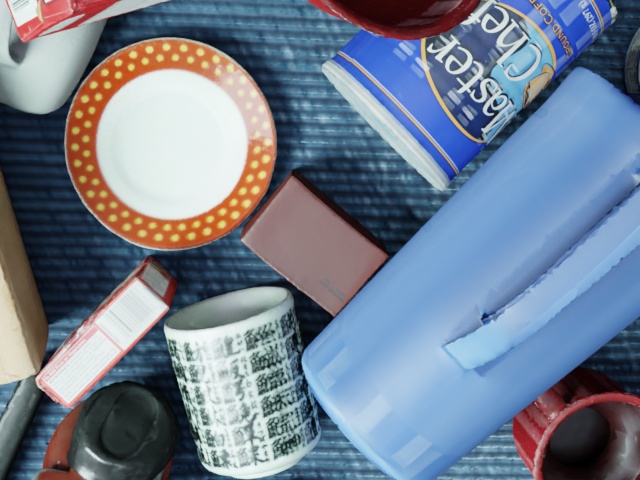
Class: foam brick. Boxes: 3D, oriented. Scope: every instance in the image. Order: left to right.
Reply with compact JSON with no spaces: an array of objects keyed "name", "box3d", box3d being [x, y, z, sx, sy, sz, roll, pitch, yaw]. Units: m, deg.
[{"name":"foam brick","box3d":[-0.004,0.001,0.662,0.078,0.051,0.053,40,96,-8]}]

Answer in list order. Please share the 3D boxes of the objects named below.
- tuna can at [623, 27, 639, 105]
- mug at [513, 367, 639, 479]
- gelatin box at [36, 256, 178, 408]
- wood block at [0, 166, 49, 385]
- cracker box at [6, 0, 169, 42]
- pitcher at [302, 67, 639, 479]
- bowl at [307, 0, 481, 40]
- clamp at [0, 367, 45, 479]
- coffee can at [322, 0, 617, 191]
[{"name":"tuna can","box3d":[0.236,-0.108,0.668,0.086,0.034,0.086,0,99,-3]},{"name":"mug","box3d":[0.162,0.121,0.676,0.117,0.081,0.093,44,94,-9]},{"name":"gelatin box","box3d":[-0.129,0.054,0.652,0.089,0.073,0.030,-45,98,5]},{"name":"wood block","box3d":[-0.230,-0.019,0.612,0.090,0.090,0.206,-14,106,-6]},{"name":"cracker box","box3d":[-0.081,-0.214,0.560,0.213,0.072,0.164,-26,103,-34]},{"name":"pitcher","box3d":[0.108,0.028,0.608,0.243,0.145,0.149,-44,137,6]},{"name":"bowl","box3d":[0.018,-0.175,0.548,0.161,0.055,0.162,5,81,-35]},{"name":"clamp","box3d":[-0.233,0.178,0.684,0.164,0.036,0.210,-15,102,-1]},{"name":"coffee can","box3d":[0.086,-0.113,0.623,0.140,0.103,0.103,-44,99,4]}]
